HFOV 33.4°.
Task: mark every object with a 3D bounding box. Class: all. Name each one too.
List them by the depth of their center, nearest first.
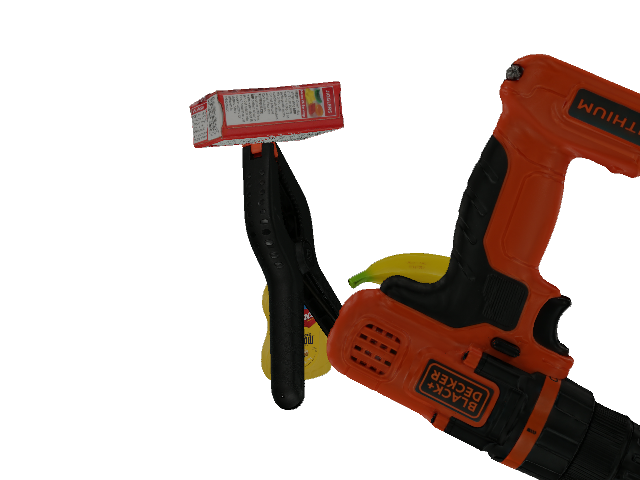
[{"bbox_3d":[0.117,0.020,0.511,0.184,0.188,0.057,26,7,5],"label":"power drill"},{"bbox_3d":[-0.034,-0.075,0.638,0.073,0.030,0.089,-7,3,-16],"label":"gelatin box"},{"bbox_3d":[-0.021,0.019,0.875,0.036,0.210,0.164,-12,2,20],"label":"clamp"},{"bbox_3d":[0.132,0.046,1.111,0.198,0.037,0.069,9,48,23],"label":"banana"},{"bbox_3d":[-0.031,0.095,1.449,0.096,0.192,0.058,-4,22,-15],"label":"mustard bottle"}]
